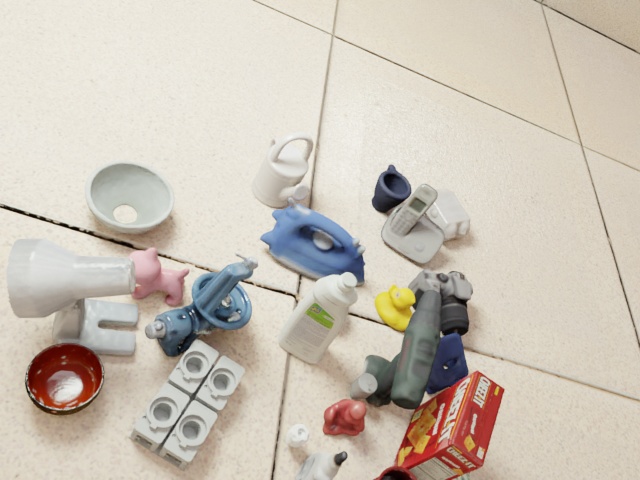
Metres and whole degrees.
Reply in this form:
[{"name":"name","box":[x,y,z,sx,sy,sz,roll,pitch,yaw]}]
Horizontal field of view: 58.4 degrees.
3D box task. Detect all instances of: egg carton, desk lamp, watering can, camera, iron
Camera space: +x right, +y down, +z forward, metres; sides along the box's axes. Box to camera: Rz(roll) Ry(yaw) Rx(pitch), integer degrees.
[{"name":"egg carton","box":[0.324,-0.068,1.503,0.107,0.069,0.150,-12,63,-34]},{"name":"desk lamp","box":[-0.382,0.089,0.912,0.204,0.213,0.118,9,53,-23]},{"name":"watering can","box":[-0.072,-0.162,1.277,0.101,0.194,0.172,-29,73,-40]},{"name":"camera","box":[0.290,0.143,1.308,0.143,0.100,0.136,13,52,-20]},{"name":"iron","box":[0.011,0.004,1.234,0.258,0.141,0.119,27,48,-8]}]

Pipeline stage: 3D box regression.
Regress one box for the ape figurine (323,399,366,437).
[{"name":"ape figurine","box":[0.054,0.323,1.054,0.078,0.092,0.076,40,48,4]}]

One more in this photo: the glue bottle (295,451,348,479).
[{"name":"glue bottle","box":[0.004,0.376,0.934,0.037,0.173,0.078,34,48,-1]}]

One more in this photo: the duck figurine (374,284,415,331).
[{"name":"duck figurine","box":[0.179,0.143,1.259,0.104,0.086,0.078,47,49,11]}]

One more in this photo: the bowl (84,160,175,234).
[{"name":"bowl","box":[-0.376,-0.072,1.128,0.168,0.074,0.167,14,51,-18]}]

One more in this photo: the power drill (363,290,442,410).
[{"name":"power drill","box":[0.158,0.228,1.102,0.076,0.208,0.229,25,49,-9]}]

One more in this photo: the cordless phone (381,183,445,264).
[{"name":"cordless phone","box":[0.244,-0.041,1.363,0.147,0.185,0.094,31,48,-4]}]

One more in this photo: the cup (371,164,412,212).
[{"name":"cup","box":[0.169,-0.125,1.446,0.092,0.095,0.117,11,52,-20]}]

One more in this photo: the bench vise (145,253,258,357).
[{"name":"bench vise","box":[-0.188,0.118,0.990,0.121,0.219,0.208,41,48,5]}]

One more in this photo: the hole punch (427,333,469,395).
[{"name":"hole punch","box":[0.264,0.262,1.213,0.109,0.091,0.101,-13,63,-34]}]

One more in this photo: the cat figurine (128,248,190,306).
[{"name":"cat figurine","box":[-0.301,0.059,1.042,0.128,0.117,0.067,10,52,-21]}]
